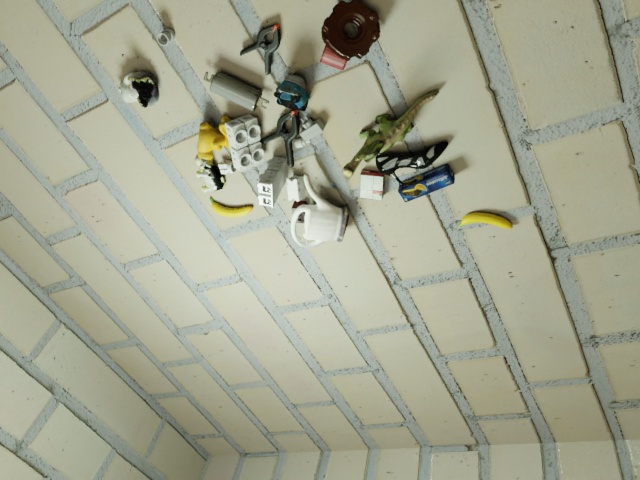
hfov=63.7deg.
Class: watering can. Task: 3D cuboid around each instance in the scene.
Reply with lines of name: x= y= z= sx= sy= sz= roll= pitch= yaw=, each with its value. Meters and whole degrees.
watering can: x=0.006 y=-0.101 z=2.005 sx=0.224 sy=0.106 sz=0.339 roll=4 pitch=128 yaw=-10

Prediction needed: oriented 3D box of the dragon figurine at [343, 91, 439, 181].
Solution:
dragon figurine: x=0.214 y=-0.329 z=1.697 sx=0.121 sy=0.248 sz=0.403 roll=42 pitch=130 yaw=-12

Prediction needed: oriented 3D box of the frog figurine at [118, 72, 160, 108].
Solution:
frog figurine: x=-0.668 y=-0.552 z=1.902 sx=0.135 sy=0.124 sz=0.160 roll=46 pitch=164 yaw=-30
